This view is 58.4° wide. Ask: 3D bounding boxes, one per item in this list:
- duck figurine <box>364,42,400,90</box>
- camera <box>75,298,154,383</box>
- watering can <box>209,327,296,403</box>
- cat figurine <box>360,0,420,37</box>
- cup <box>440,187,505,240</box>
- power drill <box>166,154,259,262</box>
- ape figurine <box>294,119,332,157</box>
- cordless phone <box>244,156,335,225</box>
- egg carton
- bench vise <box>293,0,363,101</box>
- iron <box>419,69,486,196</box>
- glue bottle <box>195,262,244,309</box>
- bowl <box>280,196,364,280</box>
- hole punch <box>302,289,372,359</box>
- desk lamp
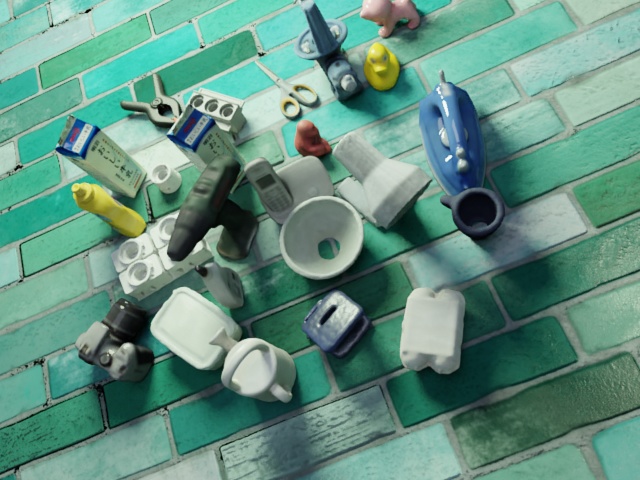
[{"bbox_3d":[0.126,-0.384,1.218,0.077,0.086,0.104,-11,68,11],"label":"duck figurine"},{"bbox_3d":[-0.399,0.192,1.137,0.142,0.101,0.137,25,78,22],"label":"camera"},{"bbox_3d":[-0.123,0.222,1.002,0.172,0.194,0.101,13,74,19],"label":"watering can"},{"bbox_3d":[0.147,-0.505,1.240,0.127,0.118,0.067,-17,67,8],"label":"cat figurine"},{"bbox_3d":[0.276,-0.042,1.048,0.117,0.095,0.092,23,78,21],"label":"cup"},{"bbox_3d":[-0.199,-0.038,1.110,0.075,0.209,0.230,12,74,19],"label":"power drill"},{"bbox_3d":[-0.022,-0.217,1.193,0.076,0.092,0.078,-5,69,13],"label":"ape figurine"},{"bbox_3d":[-0.061,-0.118,1.116,0.147,0.185,0.094,-31,66,2],"label":"cordless phone"},{"bbox_3d":[0.198,0.158,1.009,0.107,0.069,0.150,4,71,16],"label":"egg carton"},{"bbox_3d":[0.022,-0.409,1.181,0.121,0.220,0.207,-46,66,-4],"label":"bench vise"},{"bbox_3d":[0.256,-0.189,1.082,0.118,0.142,0.258,-13,68,10],"label":"iron"},{"bbox_3d":[-0.195,0.077,1.086,0.037,0.173,0.078,-16,67,9],"label":"glue bottle"},{"bbox_3d":[0.010,0.004,1.113,0.167,0.075,0.167,-5,69,13],"label":"bowl"},{"bbox_3d":[0.024,0.151,1.046,0.101,0.091,0.109,38,83,24],"label":"hole punch"},{"bbox_3d":[0.106,-0.100,1.049,0.118,0.214,0.202,-46,66,-4],"label":"desk lamp"}]
